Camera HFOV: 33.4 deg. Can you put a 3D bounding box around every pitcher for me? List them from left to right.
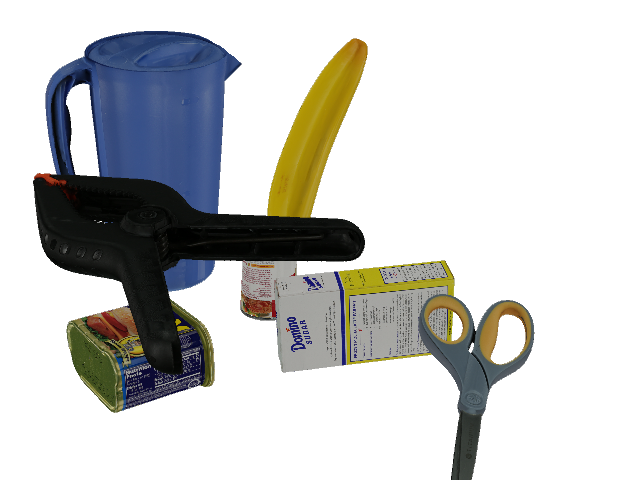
[{"bbox_3d":[-0.168,-0.075,1.045,0.149,0.243,0.144,11,27,16],"label":"pitcher"}]

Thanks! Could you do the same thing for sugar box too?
[{"bbox_3d":[0.043,0.076,1.072,0.176,0.093,0.048,-4,28,-5],"label":"sugar box"}]

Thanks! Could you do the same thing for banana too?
[{"bbox_3d":[-0.005,-0.071,0.877,0.037,0.197,0.070,27,-20,-30],"label":"banana"}]

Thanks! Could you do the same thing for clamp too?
[{"bbox_3d":[-0.090,-0.002,0.635,0.164,0.036,0.210,-25,38,-38],"label":"clamp"}]

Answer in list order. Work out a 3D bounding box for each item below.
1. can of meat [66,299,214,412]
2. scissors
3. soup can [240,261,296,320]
[{"bbox_3d":[-0.147,0.090,0.861,0.083,0.057,0.102,-15,26,-31],"label":"can of meat"},{"bbox_3d":[0.093,0.104,0.762,0.096,0.016,0.201,23,45,17],"label":"scissors"},{"bbox_3d":[-0.062,0.035,1.268,0.068,0.102,0.068,1,22,0],"label":"soup can"}]
